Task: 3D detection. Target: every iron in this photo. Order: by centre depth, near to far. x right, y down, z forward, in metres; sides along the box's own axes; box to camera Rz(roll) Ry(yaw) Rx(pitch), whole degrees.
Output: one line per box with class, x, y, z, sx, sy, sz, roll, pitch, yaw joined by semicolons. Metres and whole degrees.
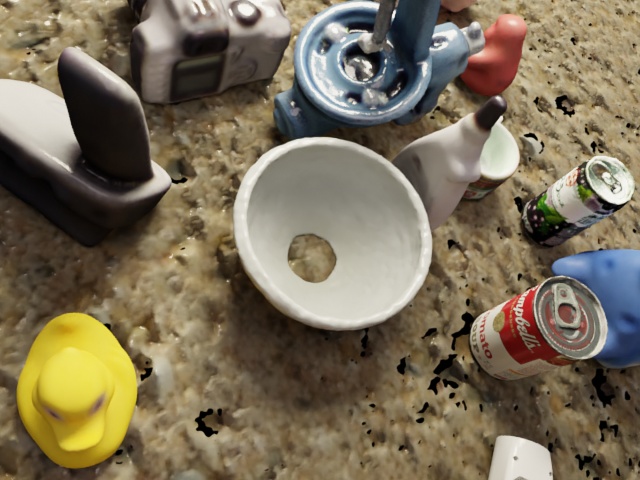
iron;0.363;0.045;0.548;0.259;0.141;0.118;-3;68;-20

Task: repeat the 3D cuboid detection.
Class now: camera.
camera;-0.114;-0.214;0.521;0.143;0.100;0.137;-21;75;-25

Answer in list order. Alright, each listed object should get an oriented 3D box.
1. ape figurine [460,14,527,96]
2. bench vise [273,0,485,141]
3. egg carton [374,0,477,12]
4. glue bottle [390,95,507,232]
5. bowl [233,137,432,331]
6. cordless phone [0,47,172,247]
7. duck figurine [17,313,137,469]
ape figurine;0.194;-0.210;0.630;0.078;0.092;0.076;-16;73;-24
bench vise;0.067;-0.184;0.502;0.121;0.219;0.208;47;61;5
egg carton;0.121;-0.320;0.666;0.151;0.069;0.107;-11;71;-23
glue bottle;0.108;-0.067;0.491;0.037;0.173;0.078;-8;70;-21
bowl;0.004;0.002;0.482;0.168;0.074;0.167;7;65;-16
cordless phone;-0.175;-0.087;0.396;0.147;0.185;0.094;33;61;-3
duck figurine;-0.162;0.094;0.378;0.078;0.086;0.104;-7;70;-21
